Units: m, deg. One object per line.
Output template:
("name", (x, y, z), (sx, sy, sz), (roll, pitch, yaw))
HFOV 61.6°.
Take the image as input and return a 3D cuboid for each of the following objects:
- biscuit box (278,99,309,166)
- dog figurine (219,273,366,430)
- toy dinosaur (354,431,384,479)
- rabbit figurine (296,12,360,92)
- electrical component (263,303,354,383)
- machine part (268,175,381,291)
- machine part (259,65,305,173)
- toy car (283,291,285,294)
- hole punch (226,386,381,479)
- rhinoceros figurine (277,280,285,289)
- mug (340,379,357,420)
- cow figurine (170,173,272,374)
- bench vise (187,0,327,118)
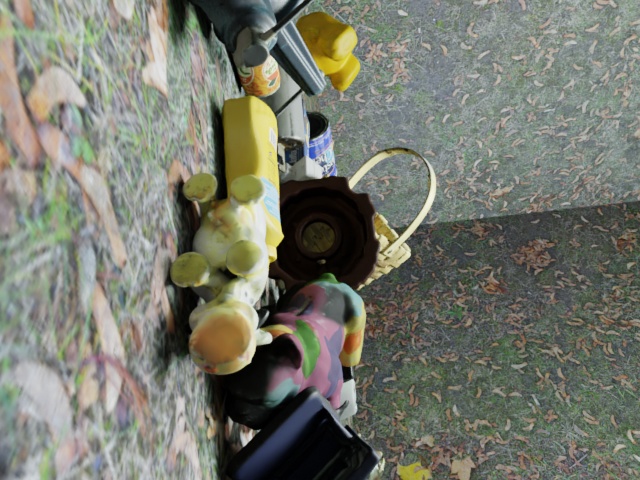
("biscuit box", (-0.053, -0.177, 0.999), (0.059, 0.063, 0.203), (76, 8, -49))
("dog figurine", (-0.028, 0.098, 0.546), (0.219, 0.109, 0.191), (66, 44, -63))
("toy dinosaur", (0.011, 0.385, 0.744), (0.405, 0.131, 0.192), (-5, 88, -79))
("rabbit figurine", (-0.041, -0.288, 0.873), (0.162, 0.173, 0.122), (40, -5, 10))
("electrical component", (-0.014, 0.146, 0.704), (0.058, 0.115, 0.134), (63, 19, -72))
("machine part", (-0.002, -0.002, 0.742), (0.056, 0.179, 0.179), (68, 17, -77))
("machine part", (-0.066, -0.219, 0.793), (0.079, 0.079, 0.243), (40, 43, -84))
("toy car", (-0.023, 0.157, 0.777), (0.073, 0.056, 0.201), (16, 67, -46))
("hole punch", (-0.006, 0.210, 0.488), (0.092, 0.142, 0.115), (37, -15, 29))
("rhinoceros figurine", (-0.027, 0.133, 0.878), (0.112, 0.073, 0.190), (149, -69, -80))
("mug", (0.005, 0.255, 0.838), (0.081, 0.107, 0.109), (-88, 168, -54))
("cow figurine", (-0.073, 0.035, 0.427), (0.098, 0.068, 0.167), (88, 0, -56))
("bench vise", (-0.051, -0.226, 0.565), (0.240, 0.129, 0.224), (42, 16, -53))
